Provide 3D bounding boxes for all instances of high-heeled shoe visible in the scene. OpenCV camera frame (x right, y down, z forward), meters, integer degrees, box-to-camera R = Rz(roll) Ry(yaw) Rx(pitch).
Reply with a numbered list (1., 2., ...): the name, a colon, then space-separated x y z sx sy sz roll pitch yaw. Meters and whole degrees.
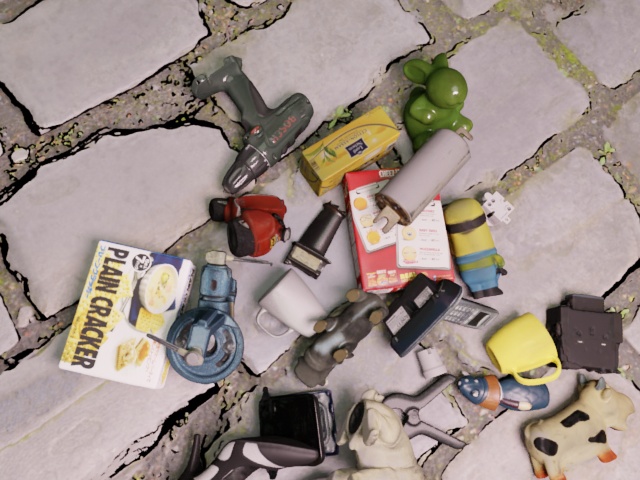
1. high-heeled shoe: -0.118 0.367 0.801 0.249 0.086 0.145 -6 74 27

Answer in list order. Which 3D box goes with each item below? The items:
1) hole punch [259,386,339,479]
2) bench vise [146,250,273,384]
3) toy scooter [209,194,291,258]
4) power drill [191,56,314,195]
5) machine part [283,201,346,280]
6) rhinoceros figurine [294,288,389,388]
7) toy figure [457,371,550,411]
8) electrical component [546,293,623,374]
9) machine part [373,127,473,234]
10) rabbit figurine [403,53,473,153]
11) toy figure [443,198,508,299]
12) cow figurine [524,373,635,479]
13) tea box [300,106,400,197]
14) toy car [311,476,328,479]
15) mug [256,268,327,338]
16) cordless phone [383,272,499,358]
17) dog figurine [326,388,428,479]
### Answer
1. hole punch: -0.032 0.302 0.869 0.116 0.092 0.142 -13 78 24
2. bench vise: -0.170 0.127 0.825 0.129 0.240 0.223 18 92 -3
3. toy scooter: -0.103 -0.032 0.917 0.135 0.184 0.075 -6 119 -26
4. power drill: -0.142 -0.221 0.982 0.232 0.086 0.207 -41 78 -13
5. machine part: -0.002 -0.003 0.961 0.084 0.039 0.139 25 78 11
6. rhinoceros figurine: 0.031 0.160 0.884 0.073 0.112 0.190 42 90 14
7. toy figure: 0.305 0.257 0.904 0.154 0.064 0.057 4 91 -4
8. electrical component: 0.461 0.163 0.941 0.115 0.058 0.134 6 77 -4
9. machine part: 0.174 -0.107 0.905 0.079 0.079 0.243 42 76 6
10. rabbit figurine: 0.220 -0.259 0.968 0.121 0.170 0.159 -14 79 -8
11. toy figure: 0.273 0.014 0.943 0.082 0.089 0.180 -13 83 2
12. cow figurine: 0.431 0.306 0.894 0.195 0.085 0.127 -21 85 -8
13. tea box: 0.051 -0.158 0.971 0.170 0.098 0.068 -31 81 -12
14. toy car: 0.013 0.424 0.833 0.162 0.109 0.103 21 52 13
15. mug: -0.047 0.120 0.906 0.107 0.081 0.109 42 74 -3
16. cordless phone: 0.211 0.140 0.915 0.146 0.184 0.089 -52 41 22
17. dog figurine: 0.126 0.333 0.804 0.190 0.121 0.172 23 76 -13
